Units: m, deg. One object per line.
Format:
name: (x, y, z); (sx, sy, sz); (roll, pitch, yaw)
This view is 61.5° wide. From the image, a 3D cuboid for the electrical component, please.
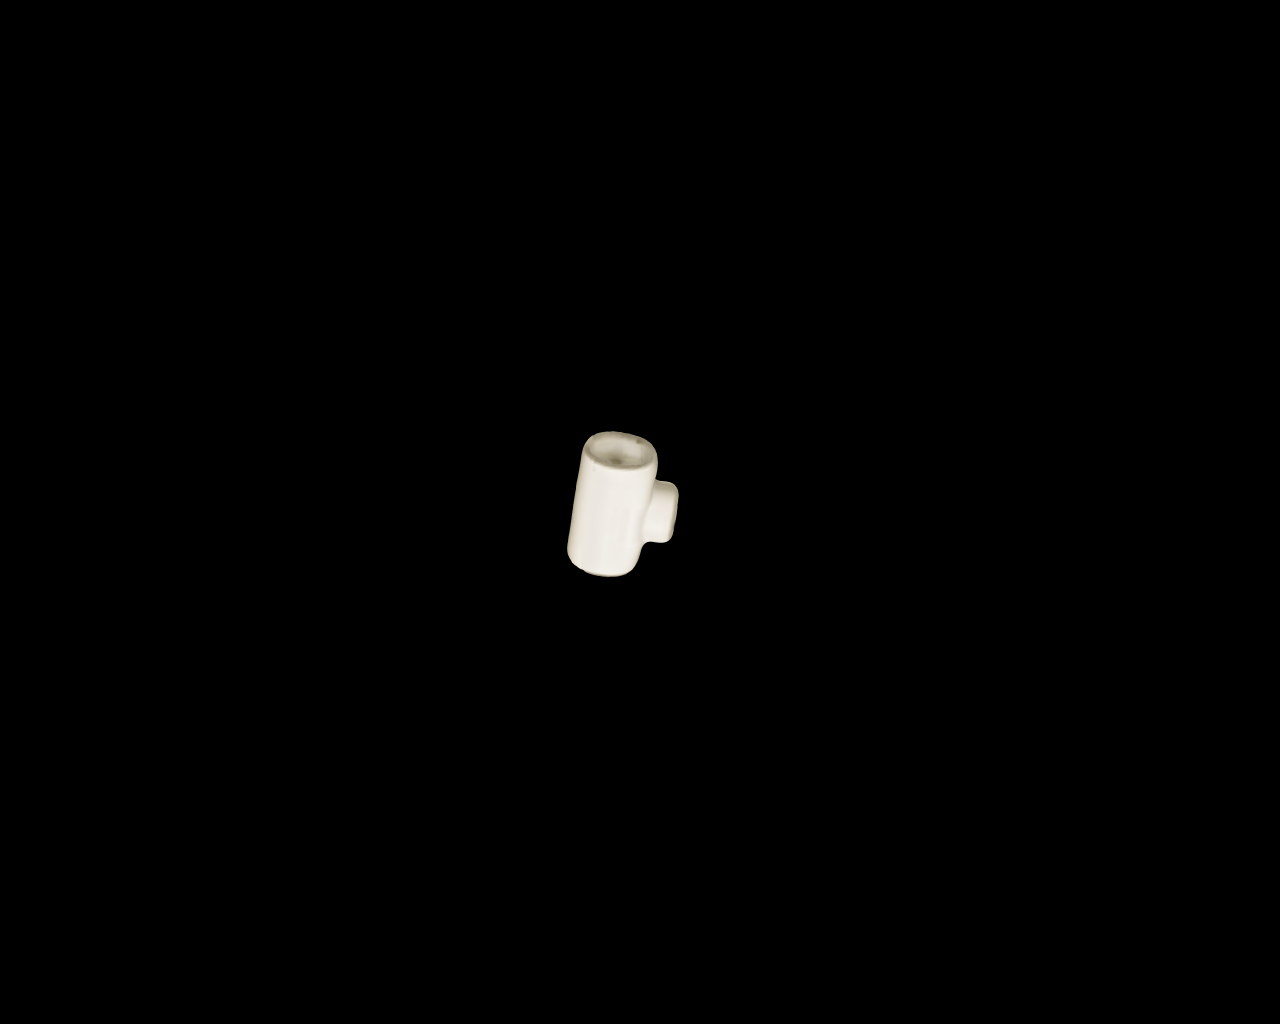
electrical component: (0.001, -0.003, 0.650); (0.079, 0.077, 0.043); (7, 32, -5)
